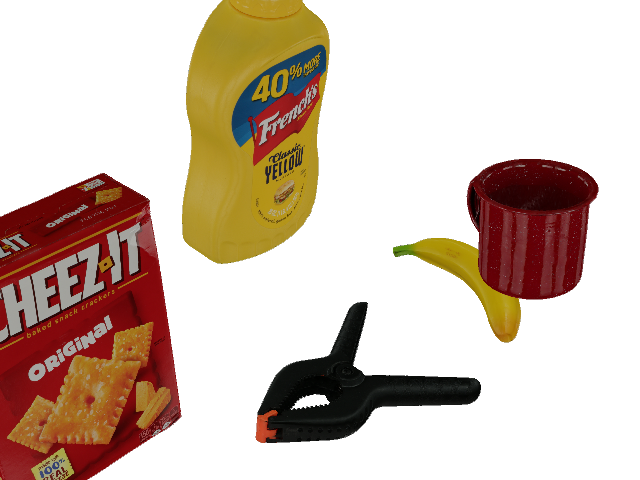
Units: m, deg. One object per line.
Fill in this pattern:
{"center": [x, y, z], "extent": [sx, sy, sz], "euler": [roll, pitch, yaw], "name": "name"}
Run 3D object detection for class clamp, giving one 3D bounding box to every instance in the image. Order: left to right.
{"center": [0.033, 0.134, 0.969], "extent": [0.165, 0.036, 0.209], "euler": [28, 38, 32], "name": "clamp"}

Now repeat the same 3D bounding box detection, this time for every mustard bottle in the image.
{"center": [-0.036, -0.083, 0.621], "extent": [0.058, 0.192, 0.096], "euler": [33, 46, 29], "name": "mustard bottle"}

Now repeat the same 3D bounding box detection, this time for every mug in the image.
{"center": [0.157, -0.012, 0.837], "extent": [0.093, 0.081, 0.117], "euler": [-23, 35, -31], "name": "mug"}

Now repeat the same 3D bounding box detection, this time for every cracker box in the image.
{"center": [-0.194, 0.081, 0.800], "extent": [0.072, 0.214, 0.163], "euler": [26, 42, 38], "name": "cracker box"}

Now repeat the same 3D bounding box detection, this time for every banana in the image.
{"center": [0.158, 0.043, 1.115], "extent": [0.069, 0.037, 0.198], "euler": [-35, 39, -13], "name": "banana"}
